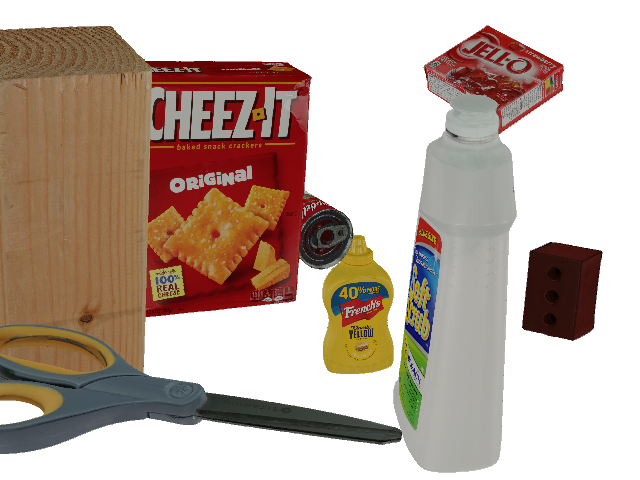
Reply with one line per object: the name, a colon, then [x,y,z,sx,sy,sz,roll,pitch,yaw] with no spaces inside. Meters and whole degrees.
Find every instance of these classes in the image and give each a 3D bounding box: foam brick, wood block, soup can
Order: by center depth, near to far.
wood block: [-0.160,-0.017,0.652,0.090,0.206,0.090,-7,30,-25]
foam brick: [0.222,0.046,0.981,0.053,0.078,0.051,12,17,33]
soup can: [-0.018,-0.017,1.174,0.068,0.068,0.102,0,19,-31]

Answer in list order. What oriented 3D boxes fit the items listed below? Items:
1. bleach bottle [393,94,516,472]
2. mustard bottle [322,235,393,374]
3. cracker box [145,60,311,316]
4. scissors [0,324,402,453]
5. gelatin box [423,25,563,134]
bleach bottle: [0.088,0.025,0.690,0.068,0.251,0.102,-4,30,-6]
mustard bottle: [0.051,0.085,1.446,0.096,0.192,0.058,-4,21,-7]
cracker box: [-0.098,-0.045,0.934,0.164,0.214,0.072,-4,20,-23]
scissors: [-0.076,0.076,0.454,0.202,0.016,0.096,14,29,24]
gelatin box: [0.140,-0.133,0.868,0.073,0.030,0.089,-34,49,-19]
